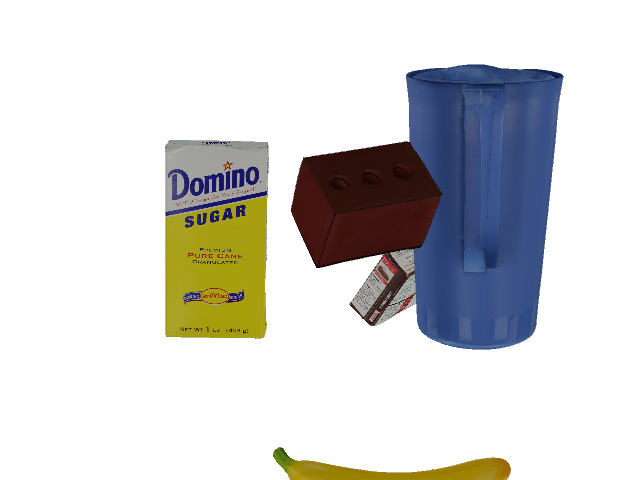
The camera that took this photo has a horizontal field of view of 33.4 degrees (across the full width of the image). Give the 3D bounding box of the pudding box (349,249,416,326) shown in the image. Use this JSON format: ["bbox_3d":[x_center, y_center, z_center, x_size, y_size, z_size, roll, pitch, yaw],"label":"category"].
[{"bbox_3d":[0.094,0.035,1.119,0.113,0.039,0.090,-25,-25,-44],"label":"pudding box"}]

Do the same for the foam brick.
[{"bbox_3d":[0.028,-0.024,0.683,0.078,0.053,0.051,-11,-37,-22],"label":"foam brick"}]

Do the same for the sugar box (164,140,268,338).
[{"bbox_3d":[-0.094,-0.001,0.966,0.093,0.176,0.048,0,13,-2],"label":"sugar box"}]

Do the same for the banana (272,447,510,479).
[{"bbox_3d":[0.061,0.193,0.852,0.197,0.037,0.069,6,38,-6],"label":"banana"}]

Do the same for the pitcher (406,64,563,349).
[{"bbox_3d":[0.139,-0.030,0.934,0.149,0.243,0.145,-11,18,-35],"label":"pitcher"}]
